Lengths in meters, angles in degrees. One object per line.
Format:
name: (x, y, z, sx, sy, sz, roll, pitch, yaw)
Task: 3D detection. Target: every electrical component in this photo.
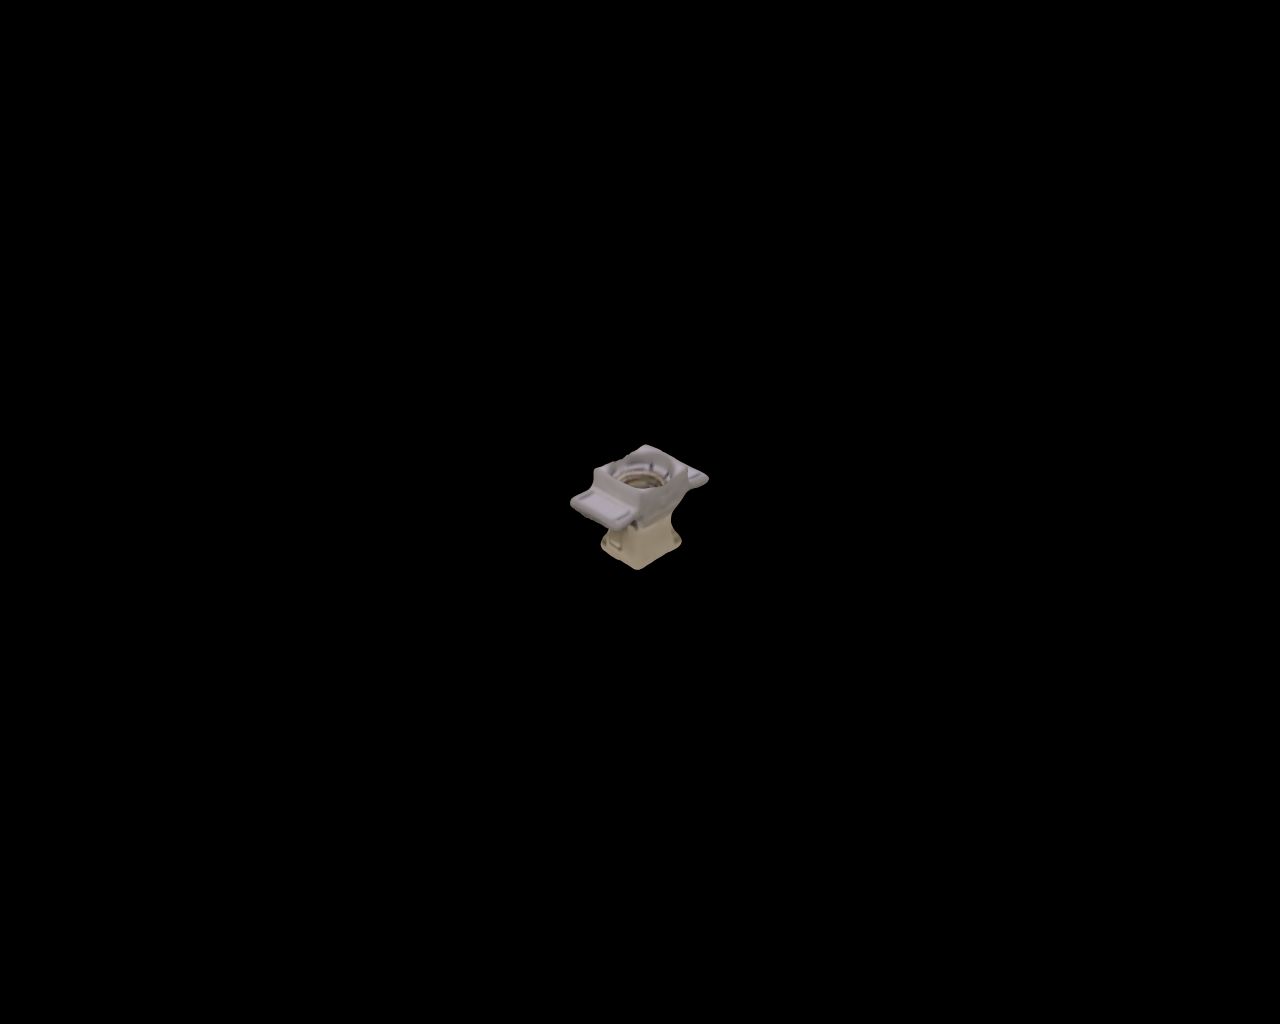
electrical component: (0.001, -0.003, 0.650, 0.081, 0.063, 0.042, -27, 42, -36)
